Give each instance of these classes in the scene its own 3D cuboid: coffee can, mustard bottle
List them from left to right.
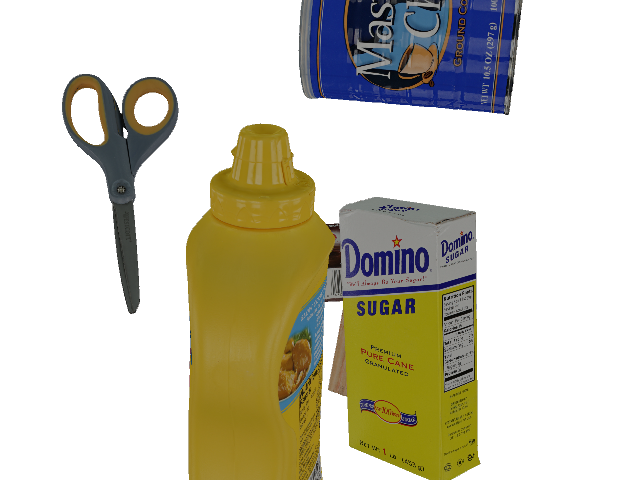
[{"bbox_3d":[-0.025,0.046,0.442,0.058,0.192,0.096,8,24,11],"label":"mustard bottle"},{"bbox_3d":[0.063,-0.142,0.727,0.140,0.103,0.102,6,1,9],"label":"coffee can"}]

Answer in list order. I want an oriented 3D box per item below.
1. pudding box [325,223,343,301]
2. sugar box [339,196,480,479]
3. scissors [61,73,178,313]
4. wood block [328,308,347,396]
[{"bbox_3d":[-0.015,0.020,0.949,0.113,0.039,0.090,-1,26,-13],"label":"pudding box"},{"bbox_3d":[0.059,0.064,0.714,0.048,0.176,0.094,-17,18,-39],"label":"sugar box"},{"bbox_3d":[-0.131,-0.047,0.793,0.096,0.202,0.016,-21,-23,-14],"label":"scissors"},{"bbox_3d":[0.080,0.079,1.213,0.090,0.206,0.090,18,24,19],"label":"wood block"}]
